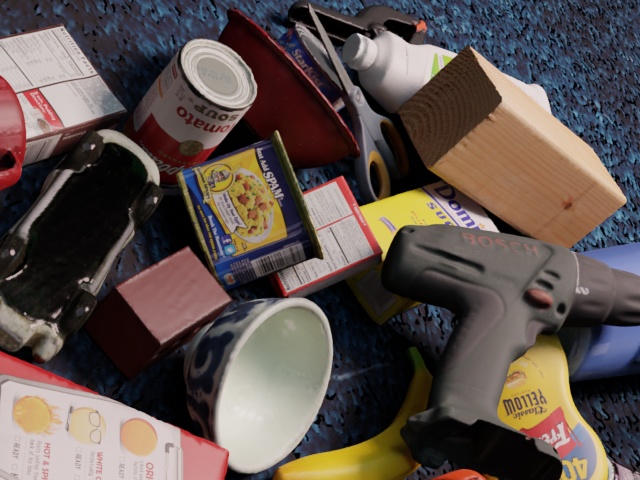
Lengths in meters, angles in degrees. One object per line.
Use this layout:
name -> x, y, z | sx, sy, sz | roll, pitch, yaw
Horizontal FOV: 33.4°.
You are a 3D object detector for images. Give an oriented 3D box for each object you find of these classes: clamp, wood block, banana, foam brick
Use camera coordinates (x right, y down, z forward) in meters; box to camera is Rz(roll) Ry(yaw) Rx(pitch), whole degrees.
clamp -> 0.053, -0.187, 1.063 | 0.171, 0.039, 0.120 | -13, 78, -41
wood block -> 0.181, -0.077, 0.992 | 0.205, 0.091, 0.090 | 30, 27, -39
banana -> 0.043, 0.150, 0.791 | 0.070, 0.037, 0.197 | 35, 37, 17
foam brick -> -0.110, 0.049, 0.729 | 0.051, 0.053, 0.078 | 51, 42, 6

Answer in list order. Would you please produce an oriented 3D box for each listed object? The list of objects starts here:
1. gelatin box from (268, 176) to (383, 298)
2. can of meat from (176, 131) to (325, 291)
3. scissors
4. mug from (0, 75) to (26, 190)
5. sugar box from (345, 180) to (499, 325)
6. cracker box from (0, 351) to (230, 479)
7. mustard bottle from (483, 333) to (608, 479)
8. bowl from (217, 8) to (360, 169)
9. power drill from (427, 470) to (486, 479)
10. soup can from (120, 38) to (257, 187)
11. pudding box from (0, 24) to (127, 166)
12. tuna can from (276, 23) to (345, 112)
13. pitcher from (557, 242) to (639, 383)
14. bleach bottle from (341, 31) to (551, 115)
gelatin box -> -0.006, 0.001, 0.841 | 0.089, 0.030, 0.073 | -24, 71, -10
can of meat -> -0.053, -0.020, 0.800 | 0.084, 0.057, 0.102 | -20, 66, -2
scissors -> 0.028, -0.103, 0.925 | 0.201, 0.016, 0.096 | 47, 47, -46
mug -> -0.236, -0.063, 0.680 | 0.117, 0.093, 0.081 | 32, 27, 32
sugar box -> 0.088, 0.004, 0.932 | 0.175, 0.048, 0.093 | -21, 72, -45
cracker box -> -0.168, 0.158, 0.582 | 0.213, 0.072, 0.164 | 28, 45, -21
mustard bottle -> 0.172, 0.167, 0.844 | 0.096, 0.058, 0.192 | -16, 65, -3
bowl -> -0.040, -0.111, 0.876 | 0.162, 0.055, 0.162 | 47, -3, 3
power drill -> 0.084, 0.255, 0.720 | 0.184, 0.057, 0.188 | -8, 63, -43
soup can -> -0.101, -0.096, 0.814 | 0.068, 0.102, 0.068 | 22, 46, -26
pudding box -> -0.211, -0.106, 0.781 | 0.090, 0.039, 0.113 | 52, 40, 9
tuna can -> -0.007, -0.152, 0.964 | 0.086, 0.034, 0.086 | 48, 16, -19
pitcher -> 0.285, 0.070, 0.976 | 0.242, 0.149, 0.145 | -4, 80, -37
bleach bottle -> 0.123, -0.146, 1.044 | 0.250, 0.068, 0.102 | 20, 51, -35
